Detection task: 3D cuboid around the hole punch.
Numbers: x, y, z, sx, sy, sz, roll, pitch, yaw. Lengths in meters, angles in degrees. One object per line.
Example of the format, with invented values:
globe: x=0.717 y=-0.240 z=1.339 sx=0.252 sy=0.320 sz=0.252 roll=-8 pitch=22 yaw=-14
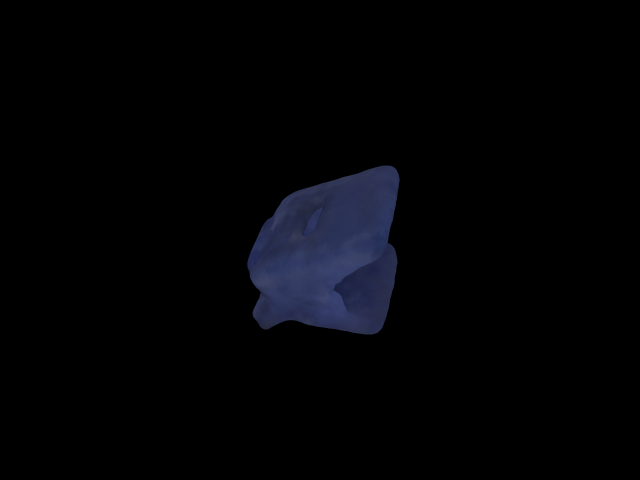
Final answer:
hole punch: x=0.004 y=0.001 z=0.400 sx=0.101 sy=0.091 sz=0.109 roll=7 pitch=39 yaw=9
